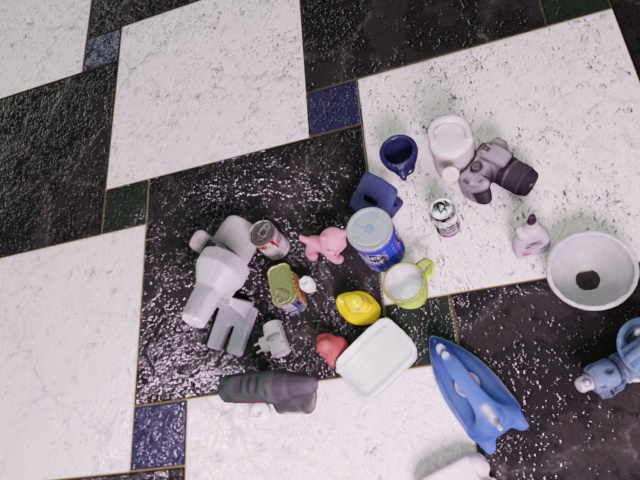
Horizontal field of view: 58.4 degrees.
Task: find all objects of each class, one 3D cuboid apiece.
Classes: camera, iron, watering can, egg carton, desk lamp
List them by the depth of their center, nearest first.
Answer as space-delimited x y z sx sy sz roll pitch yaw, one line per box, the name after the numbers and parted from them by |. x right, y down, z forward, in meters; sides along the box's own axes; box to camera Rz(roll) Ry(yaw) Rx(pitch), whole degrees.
0.260 0.472 1.079 0.150 0.070 0.107 -30 61 6 | egg carton
0.282 0.277 1.114 0.118 0.142 0.257 -37 61 2 | iron
0.401 -0.146 1.275 0.136 0.101 0.143 36 83 29 | camera
0.299 -0.211 1.287 0.101 0.194 0.172 -22 62 10 | watering can
-0.227 0.142 1.316 0.117 0.214 0.203 9 71 24 | desk lamp

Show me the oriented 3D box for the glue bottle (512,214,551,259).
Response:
0.429 -0.013 1.166 0.078 0.173 0.037 -23 62 10 | glue bottle

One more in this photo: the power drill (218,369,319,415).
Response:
-0.083 0.314 1.192 0.229 0.209 0.075 -7 66 18 | power drill

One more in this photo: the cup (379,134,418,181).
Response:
0.198 -0.180 1.367 0.091 0.095 0.117 -15 64 14 | cup

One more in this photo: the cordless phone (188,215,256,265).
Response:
-0.235 -0.002 1.397 0.093 0.185 0.148 19 76 26 | cordless phone

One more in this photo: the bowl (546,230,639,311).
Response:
0.541 0.069 1.147 0.167 0.075 0.167 -7 66 17 | bowl

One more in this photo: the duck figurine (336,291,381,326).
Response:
0.079 0.144 1.277 0.104 0.086 0.077 18 75 26 | duck figurine

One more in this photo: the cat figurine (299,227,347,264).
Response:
0.012 0.005 1.343 0.127 0.118 0.067 6 70 22 | cat figurine

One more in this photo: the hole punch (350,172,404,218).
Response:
0.131 -0.091 1.356 0.108 0.091 0.101 34 83 29 | hole punch

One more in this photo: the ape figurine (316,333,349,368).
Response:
0.020 0.237 1.255 0.076 0.092 0.078 -13 64 15 | ape figurine

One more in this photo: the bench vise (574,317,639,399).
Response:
0.556 0.213 0.996 0.207 0.220 0.121 -45 60 -2 | bench vise
